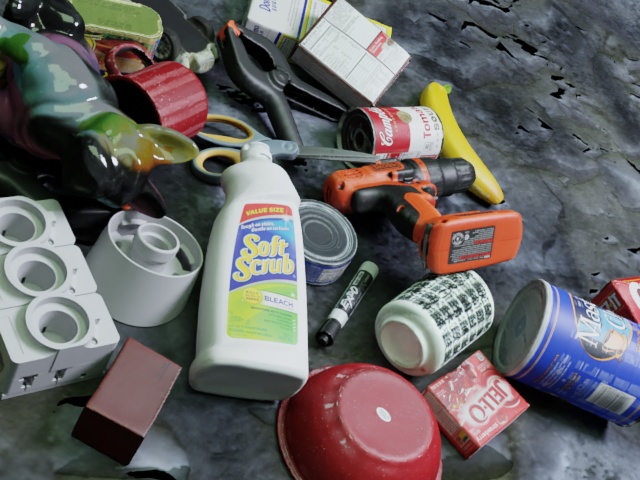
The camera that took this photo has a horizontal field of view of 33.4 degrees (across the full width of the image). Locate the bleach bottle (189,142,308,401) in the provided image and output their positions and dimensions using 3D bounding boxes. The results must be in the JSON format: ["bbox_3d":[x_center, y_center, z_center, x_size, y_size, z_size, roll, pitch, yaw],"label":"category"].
[{"bbox_3d":[-0.064,0.016,0.965,0.102,0.068,0.251,11,55,-21],"label":"bleach bottle"}]

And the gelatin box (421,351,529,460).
[{"bbox_3d":[0.146,0.154,1.011,0.089,0.030,0.073,-26,68,-42],"label":"gelatin box"}]

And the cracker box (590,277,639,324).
[{"bbox_3d":[0.406,0.136,1.146,0.163,0.072,0.214,-4,54,-33],"label":"cracker box"}]

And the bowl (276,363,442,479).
[{"bbox_3d":[0.046,0.165,0.927,0.162,0.055,0.162,16,46,-17],"label":"bowl"}]

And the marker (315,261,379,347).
[{"bbox_3d":[0.026,0.062,1.032,0.020,0.020,0.121,35,43,2],"label":"marker"}]

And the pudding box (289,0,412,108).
[{"bbox_3d":[0.035,-0.208,1.212,0.113,0.039,0.090,38,64,-2],"label":"pudding box"}]

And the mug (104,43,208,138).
[{"bbox_3d":[-0.169,-0.137,1.041,0.081,0.093,0.117,-36,100,-50],"label":"mug"}]

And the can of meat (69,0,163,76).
[{"bbox_3d":[-0.217,-0.197,1.076,0.102,0.084,0.057,7,49,-25],"label":"can of meat"}]

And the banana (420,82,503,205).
[{"bbox_3d":[0.159,-0.124,1.261,0.069,0.037,0.198,3,51,-25],"label":"banana"}]

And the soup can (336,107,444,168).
[{"bbox_3d":[0.079,-0.114,1.184,0.102,0.069,0.068,-6,55,-35],"label":"soup can"}]

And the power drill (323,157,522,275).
[{"bbox_3d":[0.120,-0.033,1.090,0.184,0.057,0.188,-11,27,-26],"label":"power drill"}]

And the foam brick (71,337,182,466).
[{"bbox_3d":[-0.153,0.128,0.848,0.053,0.051,0.078,31,44,-4],"label":"foam brick"}]

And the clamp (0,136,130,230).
[{"bbox_3d":[-0.271,-0.072,0.969,0.210,0.036,0.164,20,43,-12],"label":"clamp"}]

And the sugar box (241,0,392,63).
[{"bbox_3d":[-0.005,-0.244,1.269,0.176,0.048,0.093,19,48,-10],"label":"sugar box"}]

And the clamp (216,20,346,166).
[{"bbox_3d":[-0.051,-0.160,1.156,0.171,0.039,0.120,40,39,-12],"label":"clamp"}]

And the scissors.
[{"bbox_3d":[-0.045,-0.080,1.093,0.202,0.016,0.096,17,52,1],"label":"scissors"}]

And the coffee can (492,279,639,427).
[{"bbox_3d":[0.258,0.112,1.060,0.140,0.103,0.102,24,44,-9],"label":"coffee can"}]

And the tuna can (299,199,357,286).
[{"bbox_3d":[-0.007,0.001,1.057,0.086,0.034,0.086,16,46,-17],"label":"tuna can"}]
